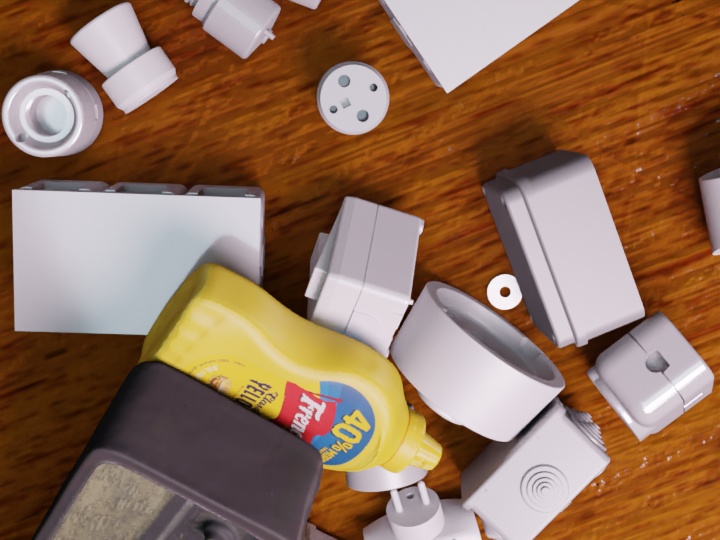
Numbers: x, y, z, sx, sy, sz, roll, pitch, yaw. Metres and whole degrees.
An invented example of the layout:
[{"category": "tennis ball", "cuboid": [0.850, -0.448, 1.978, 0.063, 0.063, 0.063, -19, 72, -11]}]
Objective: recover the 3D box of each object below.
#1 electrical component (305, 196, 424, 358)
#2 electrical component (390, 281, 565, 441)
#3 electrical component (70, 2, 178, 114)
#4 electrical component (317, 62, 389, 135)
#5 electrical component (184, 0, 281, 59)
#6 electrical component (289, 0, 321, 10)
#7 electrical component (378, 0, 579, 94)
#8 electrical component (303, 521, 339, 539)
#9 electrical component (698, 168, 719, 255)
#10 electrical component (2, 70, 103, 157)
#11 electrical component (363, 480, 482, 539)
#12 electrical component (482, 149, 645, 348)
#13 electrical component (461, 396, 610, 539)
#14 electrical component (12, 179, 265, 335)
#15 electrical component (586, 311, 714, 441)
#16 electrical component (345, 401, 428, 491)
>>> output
[{"category": "electrical component", "cuboid": [0.000, 0.000, 0.681, 0.061, 0.096, 0.061, 17, 132, -6]}, {"category": "electrical component", "cuboid": [0.069, 0.064, 0.688, 0.108, 0.108, 0.060, 34, 104, -8]}, {"category": "electrical component", "cuboid": [-0.146, -0.132, 0.672, 0.045, 0.045, 0.055, -34, 100, 4]}, {"category": "electrical component", "cuboid": [-0.005, -0.109, 0.676, 0.045, 0.055, 0.045, 0, 101, -2]}, {"category": "electrical component", "cuboid": [-0.086, -0.166, 0.670, 0.078, 0.040, 0.040, 36, 97, -8]}, {"category": "electrical component", "cuboid": [-0.050, -0.191, 0.666, 0.078, 0.040, 0.040, 20, 99, -6]}, {"category": "electrical component", "cuboid": [0.041, -0.216, 0.655, 0.105, 0.060, 0.186, -35, 100, 4]}, {"category": "electrical component", "cuboid": [-0.047, 0.237, 0.728, 0.057, 0.078, 0.113, 29, 98, -10]}, {"category": "electrical component", "cuboid": [0.266, -0.046, 0.680, 0.099, 0.099, 0.064, -18, 94, 1]}, {"category": "electrical component", "cuboid": [-0.194, -0.097, 0.675, 0.055, 0.047, 0.055, 0, 101, -2]}, {"category": "electrical component", "cuboid": [0.040, 0.174, 0.731, 0.077, 0.043, 0.079, -16, 122, 1]}, {"category": "electrical component", "cuboid": [0.128, -0.014, 0.688, 0.057, 0.078, 0.113, -22, 101, -1]}, {"category": "electrical component", "cuboid": [0.114, 0.129, 0.705, 0.048, 0.100, 0.099, 44, 95, 2]}, {"category": "electrical component", "cuboid": [-0.137, -0.009, 0.686, 0.150, 0.061, 0.089, 2, 101, -3]}, {"category": "electrical component", "cuboid": [0.187, 0.071, 0.696, 0.059, 0.095, 0.053, -38, 69, 5]}, {"category": "electrical component", "cuboid": [0.015, 0.116, 0.720, 0.055, 0.055, 0.047, -9, 97, 0]}]
